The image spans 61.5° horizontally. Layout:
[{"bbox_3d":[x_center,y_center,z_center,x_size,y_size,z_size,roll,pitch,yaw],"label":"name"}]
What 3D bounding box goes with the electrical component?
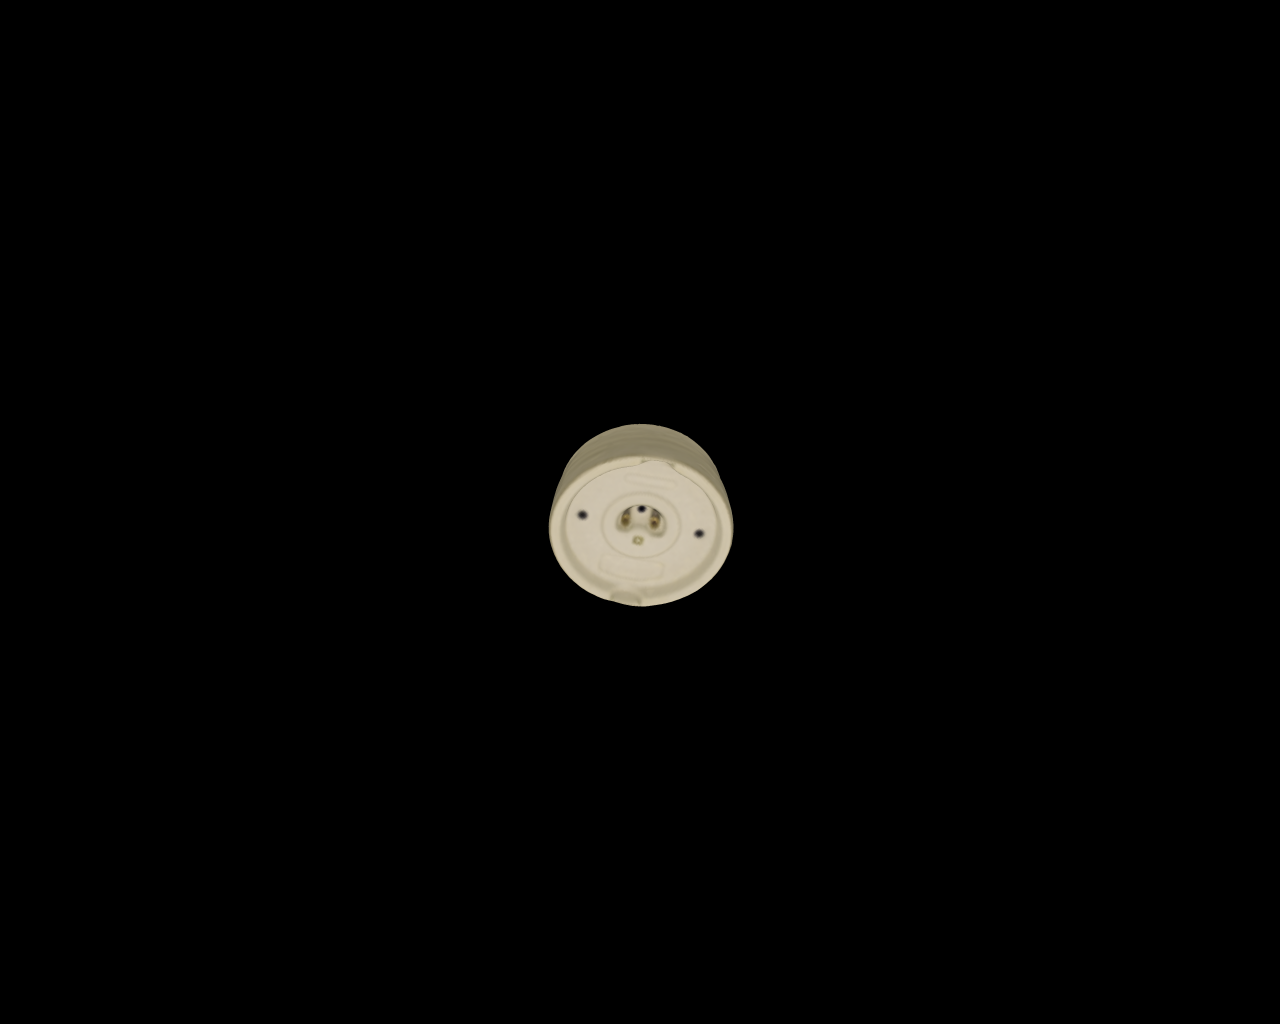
[{"bbox_3d":[0.001,-0.003,0.650,0.108,0.108,0.060,0,33,0],"label":"electrical component"}]
